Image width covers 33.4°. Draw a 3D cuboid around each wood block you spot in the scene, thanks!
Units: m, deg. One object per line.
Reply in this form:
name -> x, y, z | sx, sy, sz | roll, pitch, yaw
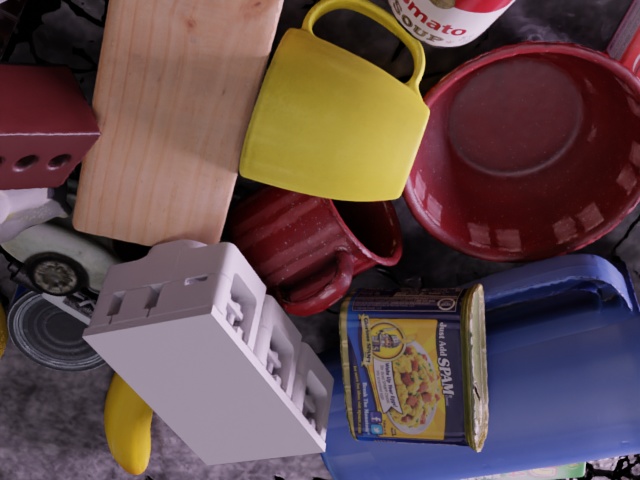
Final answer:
wood block -> -0.081, -0.103, 0.622 | 0.090, 0.091, 0.206 | 12, 126, -10

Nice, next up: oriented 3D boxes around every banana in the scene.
banana -> -0.125, 0.113, 0.815 | 0.069, 0.037, 0.198 | 27, 122, -18

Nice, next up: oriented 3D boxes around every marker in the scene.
marker -> -0.160, 0.047, 0.732 | 0.121, 0.020, 0.020 | 35, 119, -23

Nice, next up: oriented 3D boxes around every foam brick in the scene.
foam brick -> -0.169, -0.061, 0.576 | 0.078, 0.051, 0.053 | -8, 152, -50

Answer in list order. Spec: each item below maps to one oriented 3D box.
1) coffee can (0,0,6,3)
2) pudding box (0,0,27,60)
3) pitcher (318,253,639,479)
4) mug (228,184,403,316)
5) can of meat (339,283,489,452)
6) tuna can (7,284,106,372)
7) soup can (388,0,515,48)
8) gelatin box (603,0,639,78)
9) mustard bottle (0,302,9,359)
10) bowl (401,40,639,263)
coffee can -> -0.180, -0.194, 0.530 | 0.103, 0.102, 0.140 | -23, 114, 15
pudding box -> -0.228, -0.136, 0.595 | 0.113, 0.090, 0.039 | 32, 122, -24
pitcher -> 0.116, 0.099, 0.756 | 0.243, 0.145, 0.149 | -15, 88, 13
mug -> -0.005, 0.001, 0.688 | 0.082, 0.117, 0.093 | -30, 131, 25
can of meat -> 0.061, 0.080, 0.676 | 0.084, 0.057, 0.102 | -1, 102, 17
tuna can -> -0.181, 0.055, 0.772 | 0.086, 0.033, 0.086 | 0, 127, -1
soup can -> 0.082, -0.152, 0.571 | 0.068, 0.068, 0.102 | 14, 164, -12
gelatin box -> 0.226, -0.131, 0.643 | 0.073, 0.030, 0.089 | 16, 124, -12
mustard bottle -> -0.273, 0.005, 0.718 | 0.096, 0.058, 0.192 | 3, 127, 3
bowl -> 0.128, -0.064, 0.676 | 0.162, 0.055, 0.162 | 0, 127, -1
